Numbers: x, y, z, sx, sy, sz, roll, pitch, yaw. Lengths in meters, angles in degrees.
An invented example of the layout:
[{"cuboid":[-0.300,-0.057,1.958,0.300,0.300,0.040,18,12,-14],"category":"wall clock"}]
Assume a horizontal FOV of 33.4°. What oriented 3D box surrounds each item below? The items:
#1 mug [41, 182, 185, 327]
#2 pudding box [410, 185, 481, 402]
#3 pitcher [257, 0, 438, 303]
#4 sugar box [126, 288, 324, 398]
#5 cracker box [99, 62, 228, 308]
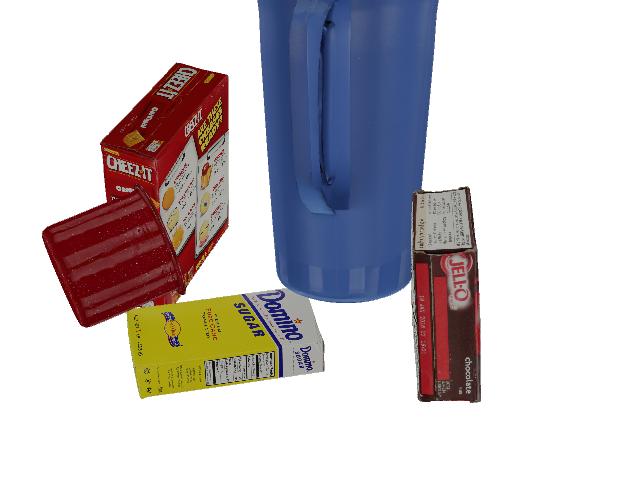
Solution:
[{"cuboid":[-0.162,0.011,0.814,0.081,0.093,0.117,-24,20,-15],"category":"mug"},{"cuboid":[0.072,0.027,0.610,0.039,0.090,0.113,-2,20,4],"category":"pudding box"},{"cuboid":[0.016,-0.078,0.788,0.149,0.243,0.145,-11,22,-28],"category":"pitcher"},{"cuboid":[-0.091,0.094,1.013,0.176,0.048,0.093,-10,35,-10],"category":"sugar box"},{"cuboid":[-0.160,-0.054,1.133,0.072,0.214,0.164,16,43,14],"category":"cracker box"}]
